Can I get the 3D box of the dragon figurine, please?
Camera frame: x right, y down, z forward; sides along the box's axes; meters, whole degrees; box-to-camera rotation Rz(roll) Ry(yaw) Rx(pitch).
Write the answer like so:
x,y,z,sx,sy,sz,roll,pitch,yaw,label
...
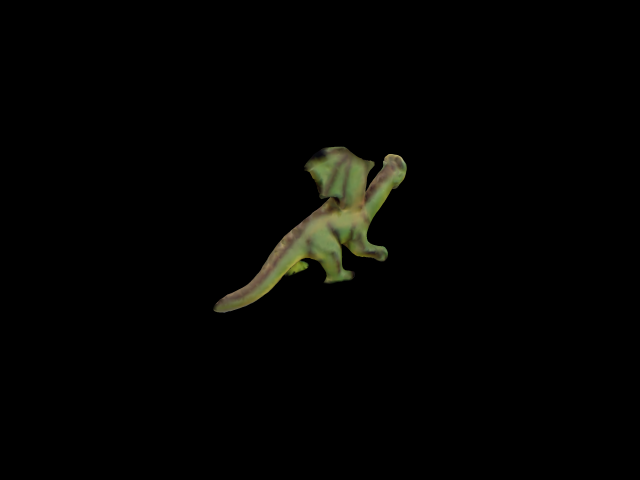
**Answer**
x,y,z,sx,sy,sz,roll,pitch,yaw,label
0.003,-0.043,0.850,0.414,0.237,0.123,-24,38,-33,dragon figurine
